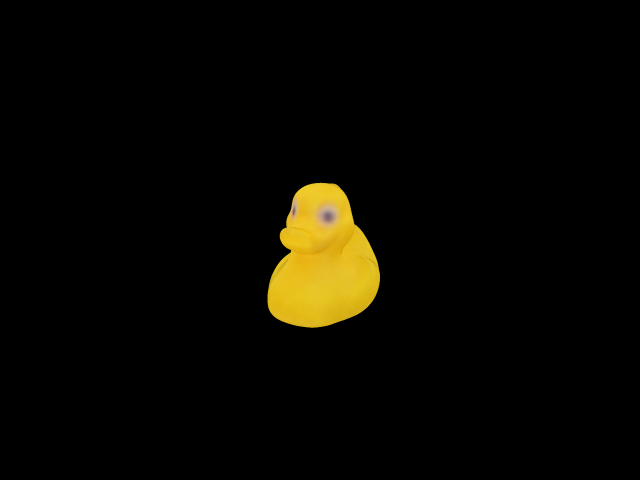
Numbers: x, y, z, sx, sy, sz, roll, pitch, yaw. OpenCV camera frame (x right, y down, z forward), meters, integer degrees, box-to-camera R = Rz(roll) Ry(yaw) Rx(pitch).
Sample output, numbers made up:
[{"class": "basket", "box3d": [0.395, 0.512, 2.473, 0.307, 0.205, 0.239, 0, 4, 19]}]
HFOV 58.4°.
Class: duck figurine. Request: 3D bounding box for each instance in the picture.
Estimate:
[{"class": "duck figurine", "box3d": [0.004, 0.001, 0.400, 0.077, 0.086, 0.105, 10, 23, 26]}]
